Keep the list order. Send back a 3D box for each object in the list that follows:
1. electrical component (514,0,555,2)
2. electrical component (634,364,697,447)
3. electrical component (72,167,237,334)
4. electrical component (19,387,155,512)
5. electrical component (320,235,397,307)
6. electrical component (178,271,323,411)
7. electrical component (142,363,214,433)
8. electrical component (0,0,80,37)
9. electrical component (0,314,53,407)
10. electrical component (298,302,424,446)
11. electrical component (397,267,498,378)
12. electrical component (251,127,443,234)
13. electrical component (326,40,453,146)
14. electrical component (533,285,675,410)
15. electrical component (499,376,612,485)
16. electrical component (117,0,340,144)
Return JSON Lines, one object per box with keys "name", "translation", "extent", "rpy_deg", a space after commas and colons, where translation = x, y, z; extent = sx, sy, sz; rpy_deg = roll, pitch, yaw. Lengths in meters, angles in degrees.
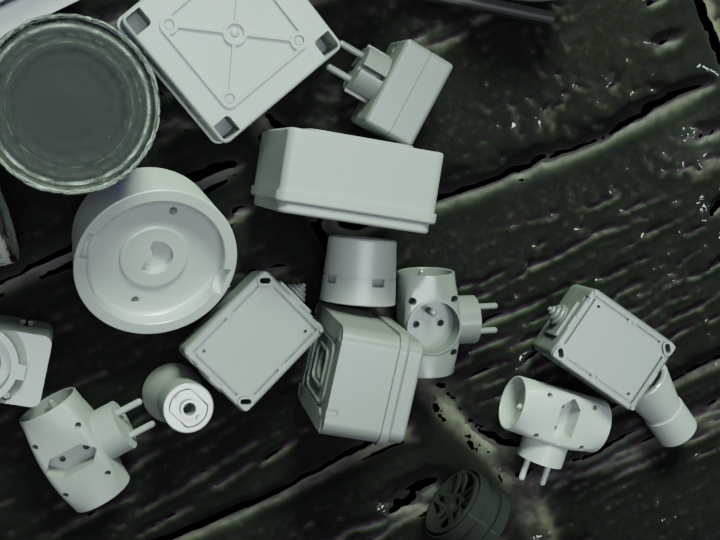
{"name": "electrical component", "translation": [0.119, -0.223, 0.764], "extent": [0.080, 0.080, 0.051], "rpy_deg": [5, 92, -15]}
{"name": "electrical component", "translation": [0.243, 0.111, 0.869], "extent": [0.044, 0.044, 0.065], "rpy_deg": [-40, 111, -6]}
{"name": "electrical component", "translation": [-0.144, -0.018, 0.732], "extent": [0.108, 0.060, 0.108], "rpy_deg": [-11, 122, -17]}
{"name": "electrical component", "translation": [-0.183, 0.117, 0.754], "extent": [0.079, 0.043, 0.077], "rpy_deg": [-28, 105, 0]}
{"name": "electrical component", "translation": [0.000, 0.000, 0.781], "extent": [0.055, 0.055, 0.047], "rpy_deg": [4, 94, -15]}
{"name": "electrical component", "translation": [-0.075, 0.044, 0.766], "extent": [0.061, 0.061, 0.096], "rpy_deg": [46, 79, -10]}
{"name": "electrical component", "translation": [-0.126, 0.091, 0.754], "extent": [0.044, 0.065, 0.044], "rpy_deg": [-1, 94, -20]}
{"name": "electrical component", "translation": [-0.236, -0.189, 0.685], "extent": [0.121, 0.063, 0.078], "rpy_deg": [-29, 105, -9]}
{"name": "electrical component", "translation": [-0.256, 0.057, 0.722], "extent": [0.089, 0.056, 0.050], "rpy_deg": [11, 96, -16]}
{"name": "electrical component", "translation": [-0.002, 0.071, 0.761], "extent": [0.057, 0.113, 0.078], "rpy_deg": [11, 96, -13]}
{"name": "electrical component", "translation": [0.066, 0.038, 0.809], "extent": [0.079, 0.044, 0.077], "rpy_deg": [-2, 99, -14]}
{"name": "electrical component", "translation": [-0.012, -0.063, 0.740], "extent": [0.109, 0.109, 0.056], "rpy_deg": [8, 94, -16]}
{"name": "electrical component", "translation": [0.013, -0.135, 0.766], "extent": [0.077, 0.047, 0.065], "rpy_deg": [28, 91, -17]}
{"name": "electrical component", "translation": [0.182, 0.055, 0.836], "extent": [0.096, 0.061, 0.061], "rpy_deg": [34, 89, -9]}
{"name": "electrical component", "translation": [0.147, 0.130, 0.845], "extent": [0.077, 0.043, 0.079], "rpy_deg": [17, 95, -16]}
{"name": "electrical component", "translation": [-0.089, -0.159, 0.731], "extent": [0.109, 0.056, 0.108], "rpy_deg": [-41, 106, -5]}
